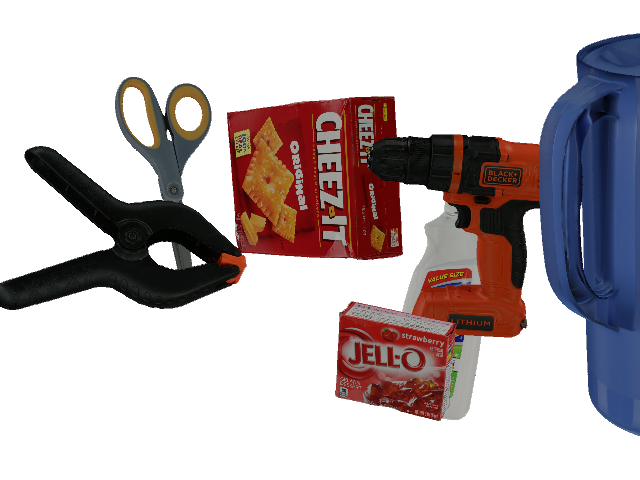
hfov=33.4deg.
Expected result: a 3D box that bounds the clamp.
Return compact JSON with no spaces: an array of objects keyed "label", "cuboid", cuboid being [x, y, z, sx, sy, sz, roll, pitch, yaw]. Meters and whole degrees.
[{"label":"clamp","cuboid":[-0.138,-0.006,0.744,0.171,0.120,0.039,5,-18,-18]}]

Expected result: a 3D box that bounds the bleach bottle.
[{"label":"bleach bottle","cuboid":[0.135,0.072,1.211,0.103,0.251,0.068,9,13,17]}]

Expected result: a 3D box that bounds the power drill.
[{"label":"power drill","cuboid":[0.129,-0.006,0.975,0.184,0.188,0.057,5,26,2]}]

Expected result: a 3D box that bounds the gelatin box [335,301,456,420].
[{"label":"gelatin box","cuboid":[0.057,0.093,0.823,0.089,0.073,0.030,11,23,20]}]

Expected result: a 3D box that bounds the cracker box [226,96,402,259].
[{"label":"cracker box","cuboid":[-0.012,-0.065,1.144,0.071,0.164,0.214,-8,6,-38]}]

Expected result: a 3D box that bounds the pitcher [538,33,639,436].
[{"label":"pitcher","cuboid":[0.213,0.000,0.652,0.149,0.243,0.144,2,22,16]}]

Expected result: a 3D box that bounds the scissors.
[{"label":"scissors","cuboid":[-0.118,-0.056,0.949,0.096,0.202,0.016,-23,-2,-29]}]
